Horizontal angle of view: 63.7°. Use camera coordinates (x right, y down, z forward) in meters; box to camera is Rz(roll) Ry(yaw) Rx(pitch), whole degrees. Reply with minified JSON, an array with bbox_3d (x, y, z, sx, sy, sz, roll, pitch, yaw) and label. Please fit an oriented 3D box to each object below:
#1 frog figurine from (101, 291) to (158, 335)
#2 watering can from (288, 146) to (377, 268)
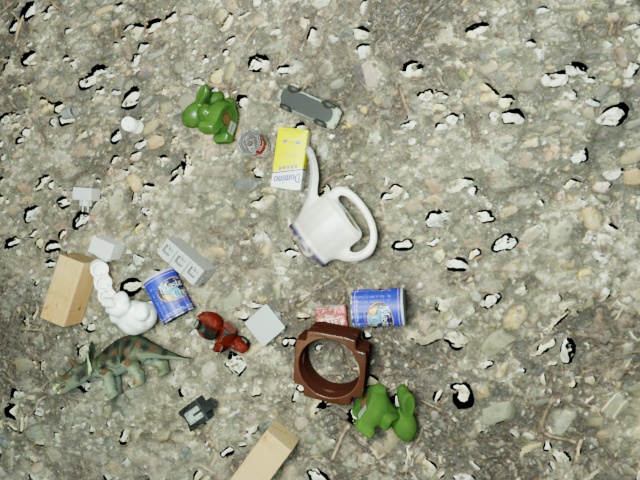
[{"bbox_3d":[-0.562,0.216,1.514,0.137,0.158,0.124,-2,76,18],"label":"frog figurine"},{"bbox_3d":[0.004,-0.072,1.436,0.223,0.104,0.350,-39,81,9],"label":"watering can"}]
